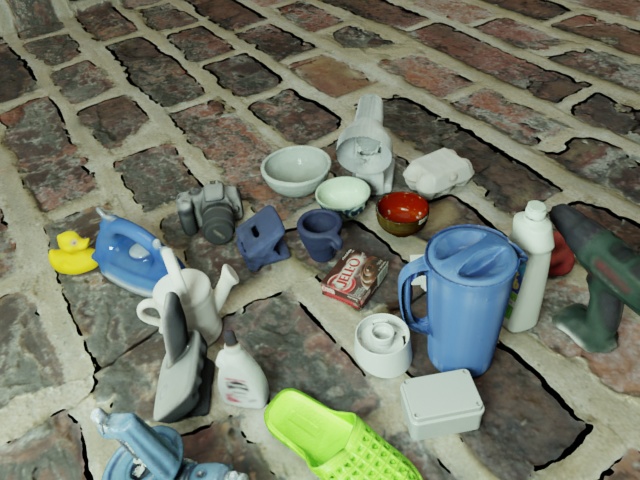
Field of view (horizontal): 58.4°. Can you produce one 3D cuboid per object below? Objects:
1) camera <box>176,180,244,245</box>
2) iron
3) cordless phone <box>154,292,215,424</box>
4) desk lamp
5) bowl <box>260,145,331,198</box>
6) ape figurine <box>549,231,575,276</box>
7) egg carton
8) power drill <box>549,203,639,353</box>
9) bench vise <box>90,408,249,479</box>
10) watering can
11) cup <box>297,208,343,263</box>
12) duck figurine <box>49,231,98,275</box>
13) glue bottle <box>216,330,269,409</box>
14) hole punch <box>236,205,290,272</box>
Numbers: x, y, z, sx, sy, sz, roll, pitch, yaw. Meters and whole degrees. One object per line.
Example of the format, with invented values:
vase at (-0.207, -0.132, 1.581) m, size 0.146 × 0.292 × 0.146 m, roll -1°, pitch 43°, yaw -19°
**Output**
camera at (-0.239, -0.058, 1.244) m, size 0.143 × 0.101 × 0.136 m, roll -10°, pitch 41°, yaw -5°
iron at (-0.345, 0.024, 1.131) m, size 0.257 × 0.142 × 0.119 m, roll 20°, pitch 47°, yaw 27°
cordless phone at (-0.230, 0.184, 0.899) m, size 0.094 × 0.185 × 0.147 m, roll -8°, pitch 41°, yaw -2°
desk lamp at (0.108, -0.204, 1.286) m, size 0.117 × 0.214 × 0.203 m, roll 3°, pitch 42°, yaw 10°
bowl at (-0.053, -0.150, 1.350) m, size 0.167 × 0.075 × 0.167 m, roll -3°, pitch 41°, yaw 3°
ape figurine at (0.444, 0.021, 1.082) m, size 0.076 × 0.092 × 0.078 m, roll 25°, pitch 50°, yaw 31°
egg carton at (0.273, -0.152, 1.318) m, size 0.150 × 0.069 × 0.107 m, roll -24°, pitch 44°, yaw -20°
power drill at (0.448, 0.075, 0.930) m, size 0.076 × 0.209 × 0.228 m, roll -24°, pitch 44°, yaw -20°
bench vise at (-0.201, 0.284, 0.754) m, size 0.207 × 0.220 × 0.121 m, roll -8°, pitch 41°, yaw -3°
watering can at (-0.230, 0.092, 0.999) m, size 0.173 × 0.194 × 0.100 m, roll -33°, pitch 48°, yaw -28°
cup at (0.011, 0.004, 1.149) m, size 0.092 × 0.095 × 0.117 m, roll -28°, pitch 46°, yaw -24°
duck figurine at (-0.521, 0.019, 1.199) m, size 0.104 × 0.086 × 0.077 m, roll -3°, pitch 41°, yaw 3°
glue bottle at (-0.127, 0.196, 0.882) m, size 0.078 × 0.173 × 0.037 m, roll 2°, pitch 41°, yaw 9°
hole punch at (-0.122, -0.006, 1.178) m, size 0.101 × 0.091 × 0.108 m, roll -17°, pitch 42°, yaw -13°
